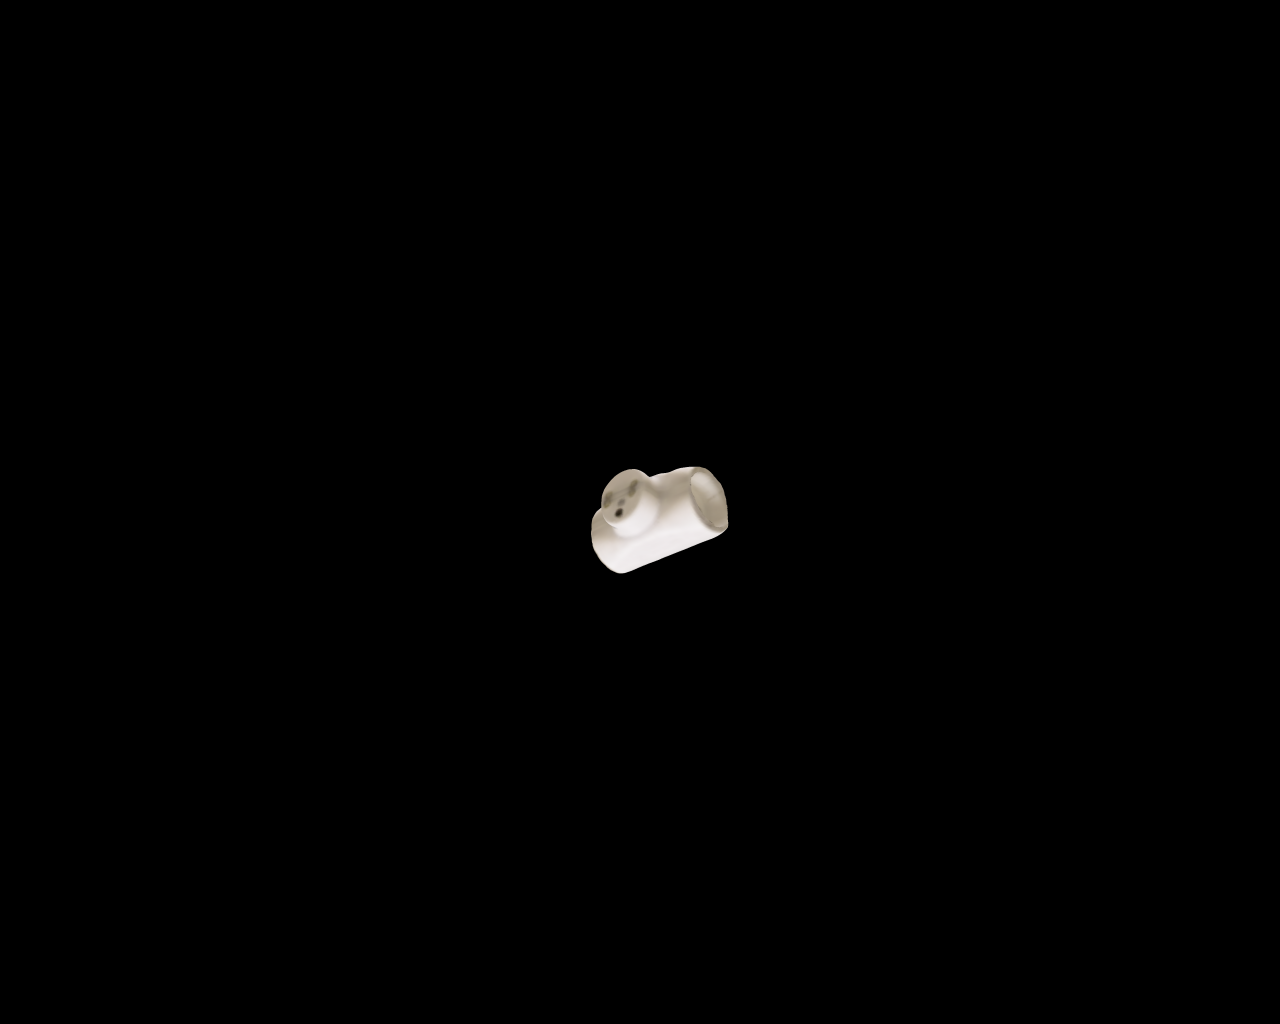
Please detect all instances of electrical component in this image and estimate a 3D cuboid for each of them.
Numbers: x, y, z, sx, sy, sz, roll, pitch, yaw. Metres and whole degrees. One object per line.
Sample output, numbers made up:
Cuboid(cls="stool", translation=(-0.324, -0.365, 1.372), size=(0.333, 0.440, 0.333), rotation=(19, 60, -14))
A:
Cuboid(cls="electrical component", translation=(0.001, -0.003, 0.650), size=(0.077, 0.044, 0.079), rotation=(-24, -41, 31))
